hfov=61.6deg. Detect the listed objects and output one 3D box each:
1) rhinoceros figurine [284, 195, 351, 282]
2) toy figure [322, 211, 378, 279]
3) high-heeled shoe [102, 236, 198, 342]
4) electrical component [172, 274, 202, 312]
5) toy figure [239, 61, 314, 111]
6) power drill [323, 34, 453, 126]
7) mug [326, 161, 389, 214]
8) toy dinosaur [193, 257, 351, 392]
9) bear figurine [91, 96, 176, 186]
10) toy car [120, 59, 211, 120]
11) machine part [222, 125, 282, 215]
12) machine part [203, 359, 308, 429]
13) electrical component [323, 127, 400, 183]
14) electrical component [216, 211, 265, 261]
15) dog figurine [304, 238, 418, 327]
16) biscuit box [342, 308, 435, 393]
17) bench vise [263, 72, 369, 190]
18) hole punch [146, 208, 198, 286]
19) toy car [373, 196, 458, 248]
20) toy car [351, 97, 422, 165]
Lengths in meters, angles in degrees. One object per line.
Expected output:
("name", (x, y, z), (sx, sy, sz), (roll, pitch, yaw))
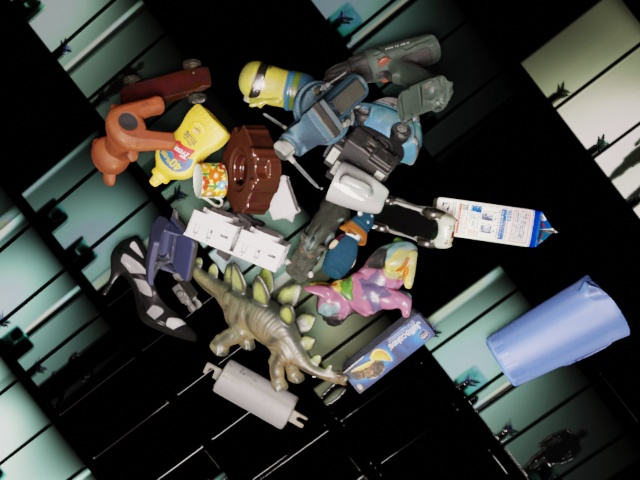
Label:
("rhinoceros figurine", (-0.002, -0.003, 1.084), (0.073, 0.112, 0.190), (31, 88, 0))
("toy figure", (0.057, 0.002, 1.047), (0.058, 0.064, 0.154), (18, 62, 29))
("high-heeled shoe", (-0.345, 0.105, 1.154), (0.248, 0.086, 0.145), (35, 65, -16))
("electrical component", (-0.286, 0.109, 1.136), (0.021, 0.063, 0.094), (-34, 89, 7))
("toy figure", (-0.073, -0.307, 1.081), (0.180, 0.082, 0.089), (8, 105, 6))
("power drill", (0.141, -0.304, 1.024), (0.232, 0.207, 0.085), (-22, 131, -3))
("mug", (0.075, -0.095, 1.007), (0.107, 0.109, 0.081), (23, 81, 1))
("toy dinosaur", (-0.136, 0.148, 1.090), (0.472, 0.105, 0.198), (28, 108, 18))
("bear figurine", (-0.389, -0.195, 1.095), (0.132, 0.196, 0.120), (-15, 79, -32))
("toy car", (-0.319, -0.311, 1.115), (0.202, 0.053, 0.089), (-12, 82, 9))
("machine part", (-0.140, -0.136, 1.054), (0.056, 0.179, 0.179), (-3, 95, -31))
("machine part", (-0.135, 0.323, 1.134), (0.243, 0.079, 0.079), (30, 96, 3))
("electrical component", (0.074, -0.153, 1.064), (0.134, 0.058, 0.115), (37, 136, -1))
("electrical component", (-0.179, -0.010, 1.129), (0.075, 0.048, 0.119), (40, 95, 1))
("dog figurine", (0.082, 0.084, 1.087), (0.219, 0.108, 0.191), (6, 95, 7))
("biscuit box", (0.141, 0.227, 1.112), (0.202, 0.063, 0.059), (-40, 91, 7))
("bench vise", (-0.020, -0.208, 0.992), (0.128, 0.241, 0.223), (40, 71, -21))
("hole punch", (-0.316, 0.021, 1.089), (0.116, 0.092, 0.142), (43, 130, 41))
("toy car", (0.175, -0.038, 1.052), (0.202, 0.056, 0.073), (22, 110, 45))
("toy car", (0.142, -0.228, 1.069), (0.162, 0.109, 0.103), (33, 71, 16))
